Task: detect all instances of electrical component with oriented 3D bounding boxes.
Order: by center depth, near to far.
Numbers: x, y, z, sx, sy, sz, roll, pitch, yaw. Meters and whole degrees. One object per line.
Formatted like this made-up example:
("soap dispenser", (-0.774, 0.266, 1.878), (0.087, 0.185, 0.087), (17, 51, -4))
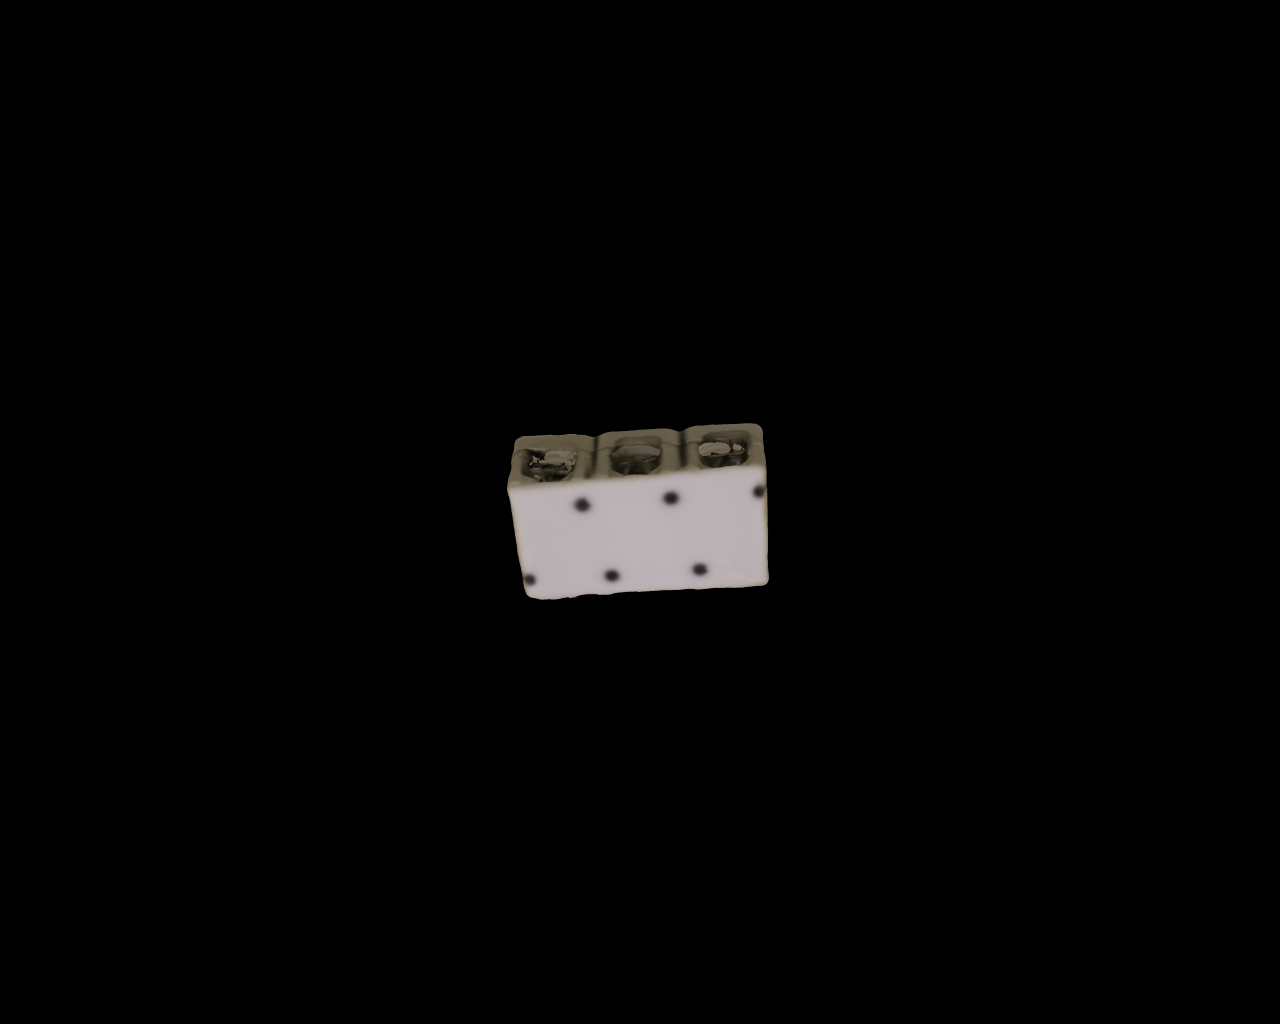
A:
("electrical component", (0.001, -0.003, 0.650), (0.150, 0.089, 0.062), (-3, 35, 2))
